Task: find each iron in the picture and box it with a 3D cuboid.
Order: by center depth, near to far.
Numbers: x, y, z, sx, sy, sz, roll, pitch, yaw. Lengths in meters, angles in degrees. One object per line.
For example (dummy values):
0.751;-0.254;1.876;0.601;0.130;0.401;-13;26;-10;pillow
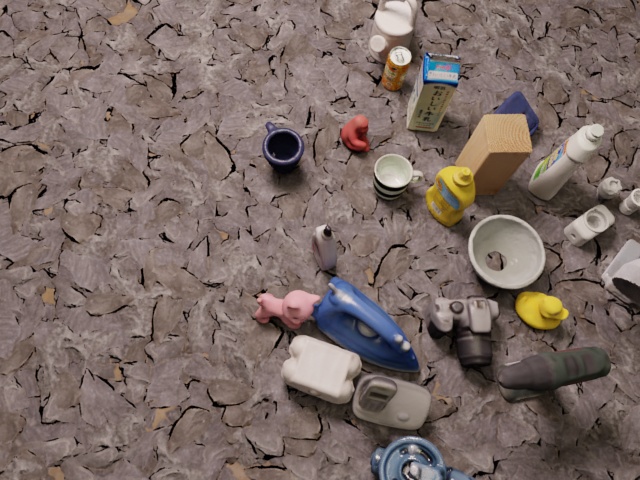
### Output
0.105;0.172;1.135;0.258;0.141;0.119;35;72;8;iron

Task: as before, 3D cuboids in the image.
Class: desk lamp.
0.675;0.062;1.175;0.118;0.213;0.203;39;73;10;desk lamp

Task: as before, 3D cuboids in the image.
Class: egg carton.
0.003;0.258;1.136;0.150;0.069;0.107;19;70;3;egg carton

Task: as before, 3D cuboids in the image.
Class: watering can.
0.175;-0.508;1.354;0.101;0.194;0.173;10;70;0;watering can

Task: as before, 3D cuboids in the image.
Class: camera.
0.297;0.187;1.165;0.143;0.101;0.137;0;70;-4;camera

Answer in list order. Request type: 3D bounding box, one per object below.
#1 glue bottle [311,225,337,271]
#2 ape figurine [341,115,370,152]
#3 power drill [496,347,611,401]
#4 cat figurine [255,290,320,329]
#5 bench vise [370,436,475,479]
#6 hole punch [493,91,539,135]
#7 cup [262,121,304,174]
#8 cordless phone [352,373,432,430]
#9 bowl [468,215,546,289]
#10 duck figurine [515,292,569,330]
0.011;0.004;1.171;0.037;0.173;0.078;-21;73;-11;glue bottle
0.088;-0.251;1.311;0.076;0.092;0.078;23;71;5;ape figurine
0.417;0.257;1.091;0.230;0.208;0.075;-10;71;-7;power drill
-0.066;0.133;1.150;0.128;0.118;0.067;9;70;-1;cat figurine
0.203;0.412;1.015;0.207;0.220;0.121;1;70;-3;bench vise
0.458;-0.279;1.347;0.101;0.091;0.109;43;73;11;hole punch
-0.089;-0.199;1.278;0.092;0.095;0.117;-29;75;-13;cup
0.141;0.297;1.070;0.147;0.185;0.094;10;70;0;cordless phone
0.392;0.034;1.240;0.167;0.075;0.167;1;70;-3;bowl
0.468;0.141;1.201;0.104;0.086;0.077;29;71;6;duck figurine
